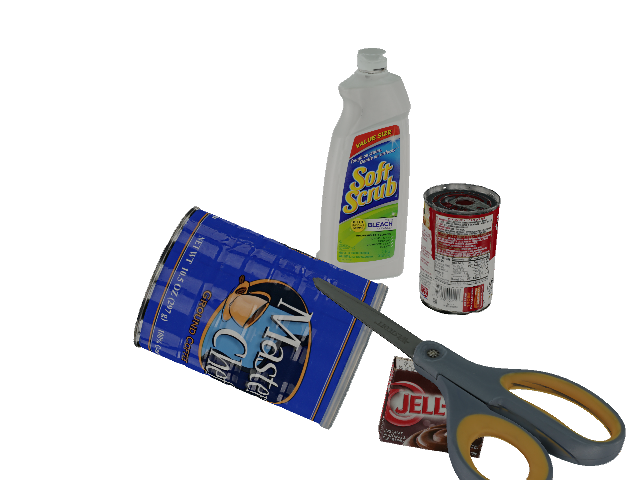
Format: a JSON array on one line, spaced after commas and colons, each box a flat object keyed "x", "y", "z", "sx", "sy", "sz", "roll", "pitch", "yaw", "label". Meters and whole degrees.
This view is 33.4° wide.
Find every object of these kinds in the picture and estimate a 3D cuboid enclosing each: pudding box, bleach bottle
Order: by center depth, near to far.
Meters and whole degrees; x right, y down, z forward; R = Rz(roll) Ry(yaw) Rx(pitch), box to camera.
[{"x": 0.126, "y": 0.180, "z": 1.155, "sx": 0.113, "sy": 0.090, "sz": 0.039, "roll": 9, "pitch": 22, "yaw": -1, "label": "pudding box"}, {"x": 0.045, "y": -0.081, "z": 1.155, "sx": 0.102, "sy": 0.251, "sz": 0.068, "roll": -3, "pitch": 25, "yaw": -7, "label": "bleach bottle"}]

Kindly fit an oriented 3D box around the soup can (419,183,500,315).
[{"x": 0.124, "y": 0.008, "z": 0.960, "sx": 0.068, "sy": 0.102, "sz": 0.068, "roll": 0, "pitch": 24, "yaw": 0, "label": "soup can"}]

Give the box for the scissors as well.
[{"x": 0.056, "y": 0.077, "z": 0.559, "sx": 0.202, "sy": 0.016, "sz": 0.096, "roll": 20, "pitch": 42, "yaw": 27, "label": "scissors"}]

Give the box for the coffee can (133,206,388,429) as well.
[{"x": -0.039, "y": 0.051, "z": 0.710, "sx": 0.140, "sy": 0.103, "sz": 0.103, "roll": 23, "pitch": 1, "yaw": 3, "label": "coffee can"}]
